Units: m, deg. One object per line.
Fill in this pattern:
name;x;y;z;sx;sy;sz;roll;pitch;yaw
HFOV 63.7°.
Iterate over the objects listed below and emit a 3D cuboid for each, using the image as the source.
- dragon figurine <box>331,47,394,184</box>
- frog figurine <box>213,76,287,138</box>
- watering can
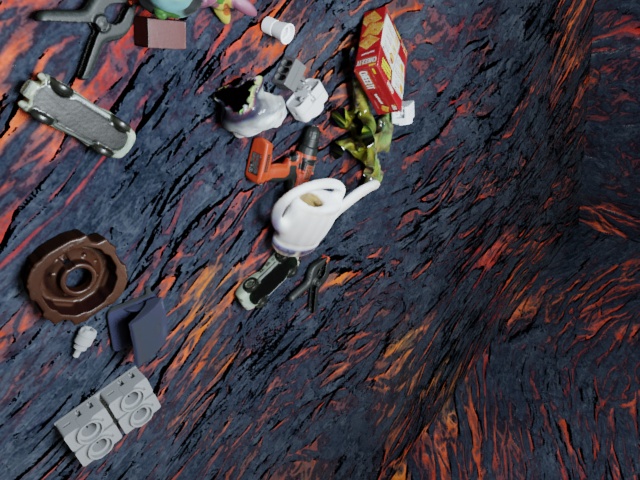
dragon figurine;0.137;-0.317;1.417;0.246;0.122;0.404;-33;130;-56
frog figurine;-0.133;-0.266;1.109;0.136;0.125;0.157;-33;150;12
watering can;0.004;-0.066;1.309;0.349;0.105;0.220;-10;140;-45
